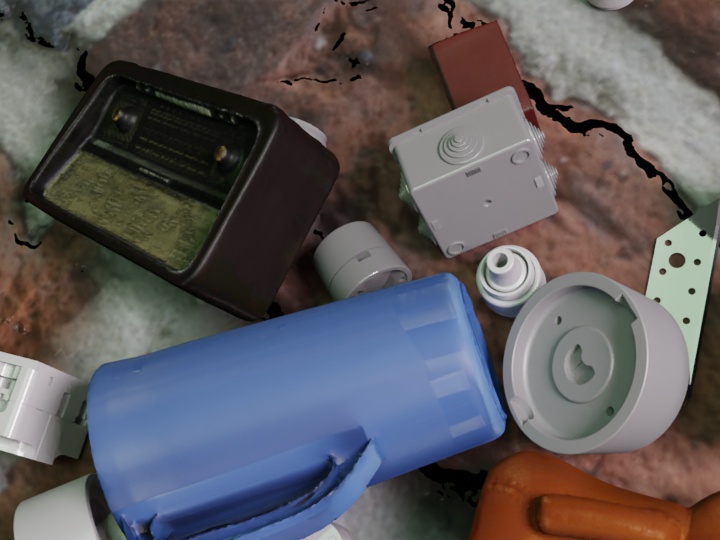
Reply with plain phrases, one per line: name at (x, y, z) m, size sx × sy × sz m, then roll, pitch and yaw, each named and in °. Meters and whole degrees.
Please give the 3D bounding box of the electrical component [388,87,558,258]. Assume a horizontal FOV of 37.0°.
electrical component at (0.077, -0.060, 0.707) m, size 0.100 × 0.099 × 0.048 m, roll -23°, pitch 53°, yaw 9°

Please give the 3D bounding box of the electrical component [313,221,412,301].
electrical component at (0.000, 0.000, 0.735) m, size 0.055 × 0.055 × 0.047 m, roll -36°, pitch 61°, yaw 3°

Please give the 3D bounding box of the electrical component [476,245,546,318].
electrical component at (0.096, 0.004, 0.697) m, size 0.043 × 0.062 × 0.043 m, roll -6°, pitch 69°, yaw 16°

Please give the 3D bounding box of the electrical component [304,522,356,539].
electrical component at (-0.034, 0.220, 0.655) m, size 0.052 × 0.073 × 0.138 m, roll -6°, pitch 70°, yaw 16°

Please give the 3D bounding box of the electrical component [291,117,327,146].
electrical component at (-0.053, -0.078, 0.784) m, size 0.045 × 0.045 × 0.055 m, roll 17°, pitch 76°, yaw 22°

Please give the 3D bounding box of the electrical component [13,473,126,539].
electrical component at (-0.167, 0.183, 0.696) m, size 0.060 × 0.108 × 0.108 m, roll -28°, pitch 65°, yaw 0°

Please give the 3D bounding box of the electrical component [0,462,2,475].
electrical component at (-0.292, 0.147, 0.781) m, size 0.062 × 0.043 × 0.043 m, roll -9°, pitch 69°, yaw 13°

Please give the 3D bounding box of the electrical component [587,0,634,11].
electrical component at (0.175, -0.214, 0.754) m, size 0.045 × 0.055 × 0.045 m, roll -6°, pitch 69°, yaw 16°

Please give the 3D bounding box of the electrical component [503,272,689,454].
electrical component at (0.146, 0.059, 0.650) m, size 0.108 × 0.060 × 0.108 m, roll -20°, pitch 64°, yaw 47°

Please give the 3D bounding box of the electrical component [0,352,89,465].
electrical component at (-0.277, 0.090, 0.771) m, size 0.150 × 0.089 × 0.061 m, roll 11°, pitch 75°, yaw 21°
